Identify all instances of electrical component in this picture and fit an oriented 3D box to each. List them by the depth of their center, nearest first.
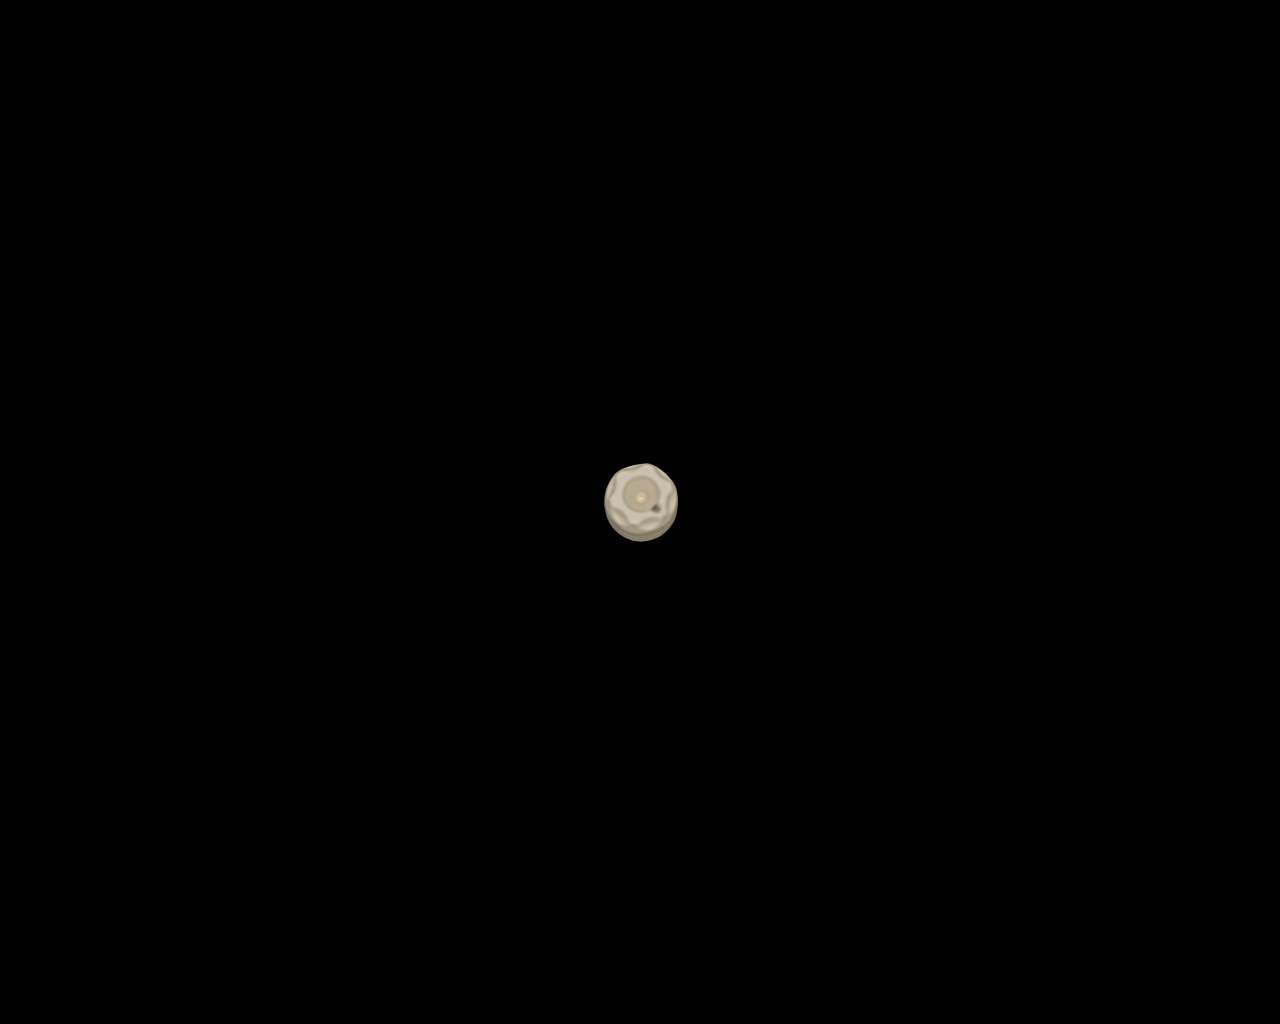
[{"bbox_3d":[0.001,-0.003,0.650,0.043,0.043,0.062,0,-15,0],"label":"electrical component"}]
